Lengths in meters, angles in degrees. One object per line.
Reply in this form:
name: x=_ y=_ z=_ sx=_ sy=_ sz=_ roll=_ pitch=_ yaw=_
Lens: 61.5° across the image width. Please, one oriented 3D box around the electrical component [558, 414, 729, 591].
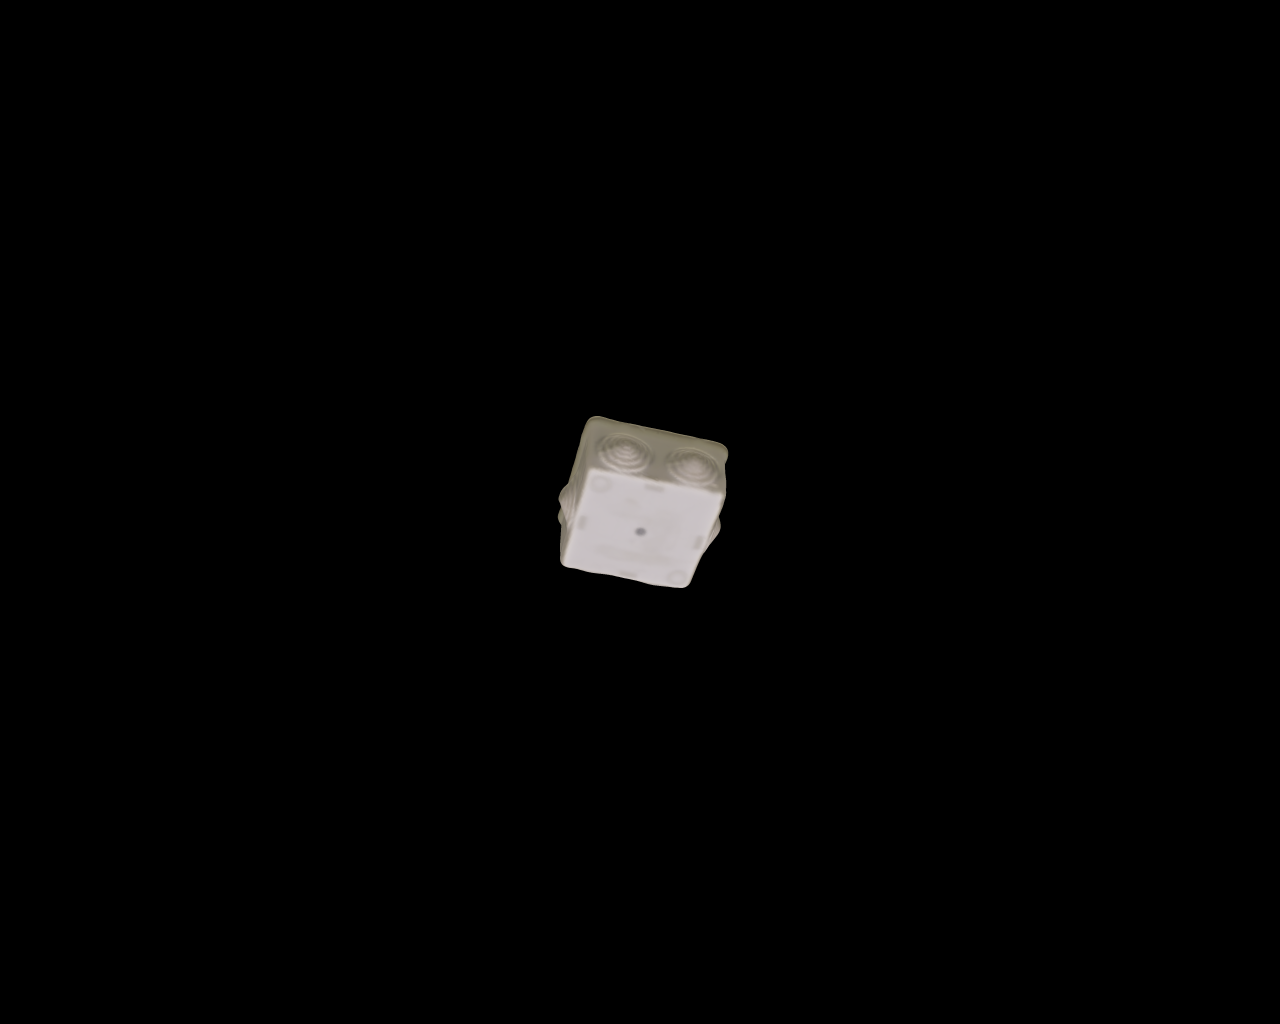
electrical component: x=0.001 y=-0.003 z=0.650 sx=0.100 sy=0.099 sz=0.048 roll=12 pitch=40 yaw=-10
